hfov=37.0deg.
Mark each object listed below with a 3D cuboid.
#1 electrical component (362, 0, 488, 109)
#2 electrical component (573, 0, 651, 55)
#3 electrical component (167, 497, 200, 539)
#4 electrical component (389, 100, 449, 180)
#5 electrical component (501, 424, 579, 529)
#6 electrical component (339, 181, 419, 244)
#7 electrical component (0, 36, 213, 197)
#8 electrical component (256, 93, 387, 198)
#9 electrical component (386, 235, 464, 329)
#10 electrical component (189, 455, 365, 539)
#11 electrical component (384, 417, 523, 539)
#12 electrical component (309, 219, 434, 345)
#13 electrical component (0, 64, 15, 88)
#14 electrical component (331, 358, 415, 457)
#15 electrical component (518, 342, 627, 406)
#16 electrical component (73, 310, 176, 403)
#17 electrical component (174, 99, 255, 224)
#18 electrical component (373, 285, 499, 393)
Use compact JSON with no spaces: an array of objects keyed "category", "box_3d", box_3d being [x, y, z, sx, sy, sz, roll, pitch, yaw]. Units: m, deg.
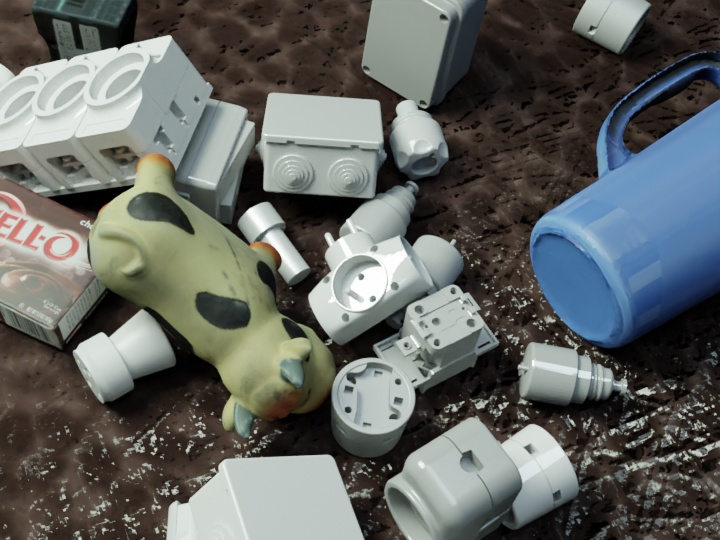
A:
[{"category":"electrical component","box_3d":[0.051,-0.197,0.873,0.078,0.113,0.057,34,57,15]},{"category":"electrical component","box_3d":[0.222,-0.222,0.943,0.047,0.055,0.055,34,60,11]},{"category":"electrical component","box_3d":[-0.102,0.170,0.667,0.040,0.040,0.046,0,53,-6]},{"category":"electrical component","box_3d":[0.044,-0.107,0.856,0.043,0.043,0.062,-7,58,-11]},{"category":"electrical component","box_3d":[0.107,0.136,0.703,0.047,0.055,0.055,-28,64,-17]},{"category":"electrical component","box_3d":[0.018,-0.038,0.811,0.040,0.040,0.078,33,60,14]},{"category":"electrical component","box_3d":[-0.196,-0.111,0.779,0.150,0.061,0.089,-4,52,30]},{"category":"electrical component","box_3d":[-0.029,-0.094,0.819,0.100,0.048,0.099,4,29,-3]},{"category":"electrical component","box_3d":[0.044,0.010,0.783,0.040,0.040,0.078,30,62,12]},{"category":"electrical component","box_3d":[-0.048,0.163,0.651,0.100,0.048,0.099,7,50,-43]},{"category":"electrical component","box_3d":[0.055,0.141,0.669,0.059,0.095,0.053,-28,65,-21]},{"category":"electrical component","box_3d":[0.000,0.000,0.756,0.077,0.044,0.079,-33,63,11]},{"category":"electrical component","box_3d":[-0.296,-0.130,0.812,0.044,0.079,0.077,23,58,-1]},{"category":"electrical component","box_3d":[0.007,0.094,0.722,0.055,0.047,0.055,3,58,-4]},{"category":"electrical component","box_3d":[0.147,0.075,0.753,0.078,0.040,0.040,10,57,0]},{"category":"electrical component","box_3d":[-0.159,0.059,0.728,0.055,0.045,0.045,-30,66,-22]},{"category":"electrical component","box_3d":[-0.119,-0.074,0.806,0.061,0.061,0.096,14,57,3]},{"category":"electrical component","box_3d":[0.055,0.047,0.748,0.081,0.063,0.042,-25,64,-21]}]
